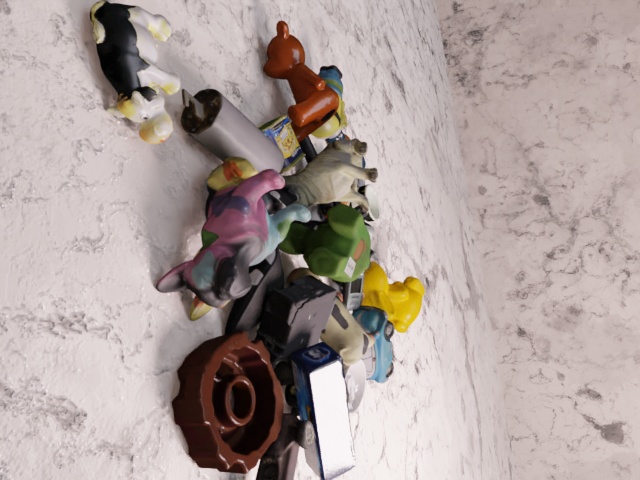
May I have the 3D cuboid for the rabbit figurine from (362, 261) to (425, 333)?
[{"bbox_3d":[0.147,0.132,1.264,0.173,0.122,0.162,50,44,-21],"label":"rabbit figurine"}]

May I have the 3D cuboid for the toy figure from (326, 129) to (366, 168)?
[{"bbox_3d":[0.057,-0.215,1.264,0.058,0.064,0.154,-55,134,-8],"label":"toy figure"}]

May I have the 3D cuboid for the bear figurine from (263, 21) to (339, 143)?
[{"bbox_3d":[-0.056,-0.303,1.028,0.132,0.120,0.196,-38,88,-19],"label":"bear figurine"}]

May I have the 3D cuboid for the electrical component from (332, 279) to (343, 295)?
[{"bbox_3d":[0.060,0.067,1.155,0.078,0.045,0.102,46,39,-51],"label":"electrical component"}]

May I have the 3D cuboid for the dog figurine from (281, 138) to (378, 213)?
[{"bbox_3d":[-0.010,-0.123,0.991,0.172,0.191,0.121,-114,-155,-53],"label":"dog figurine"}]

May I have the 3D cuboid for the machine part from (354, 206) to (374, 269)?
[{"bbox_3d":[0.089,-0.006,1.190,0.084,0.039,0.138,-132,-151,-53],"label":"machine part"}]

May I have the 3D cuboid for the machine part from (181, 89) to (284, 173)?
[{"bbox_3d":[-0.129,-0.153,0.823,0.243,0.079,0.079,37,46,-53],"label":"machine part"}]

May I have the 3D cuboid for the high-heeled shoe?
[{"bbox_3d":[-0.110,0.023,0.828,0.249,0.145,0.086,-54,150,-24],"label":"high-heeled shoe"}]

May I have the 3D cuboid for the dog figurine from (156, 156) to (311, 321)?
[{"bbox_3d":[-0.133,-0.002,0.730,0.219,0.192,0.108,-49,134,-18],"label":"dog figurine"}]

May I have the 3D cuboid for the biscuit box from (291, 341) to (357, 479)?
[{"bbox_3d":[0.006,0.257,0.805,0.063,0.059,0.202,-17,112,-27],"label":"biscuit box"}]

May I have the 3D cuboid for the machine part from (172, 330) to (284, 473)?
[{"bbox_3d":[-0.117,0.210,0.706,0.179,0.056,0.179,37,46,-52],"label":"machine part"}]

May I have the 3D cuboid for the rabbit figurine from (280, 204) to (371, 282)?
[{"bbox_3d":[-0.002,-0.003,0.918,0.159,0.170,0.121,26,82,-64],"label":"rabbit figurine"}]

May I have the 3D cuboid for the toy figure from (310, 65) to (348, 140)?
[{"bbox_3d":[0.008,-0.303,1.180,0.089,0.082,0.180,24,63,-40],"label":"toy figure"}]

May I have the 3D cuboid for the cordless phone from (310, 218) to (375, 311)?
[{"bbox_3d":[0.037,0.050,1.066,0.146,0.089,0.184,2,91,-48],"label":"cordless phone"}]

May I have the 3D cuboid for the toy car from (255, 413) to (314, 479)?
[{"bbox_3d":[-0.065,0.330,0.722,0.053,0.089,0.202,57,33,-39],"label":"toy car"}]

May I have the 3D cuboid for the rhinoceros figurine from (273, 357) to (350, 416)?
[{"bbox_3d":[-0.015,0.231,0.889,0.190,0.073,0.112,22,60,-61],"label":"rhinoceros figurine"}]

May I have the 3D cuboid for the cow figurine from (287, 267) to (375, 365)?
[{"bbox_3d":[0.009,0.132,0.938,0.195,0.085,0.127,54,10,6],"label":"cow figurine"}]

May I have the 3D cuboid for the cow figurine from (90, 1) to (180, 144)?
[{"bbox_3d":[-0.227,-0.203,0.652,0.098,0.068,0.167,7,69,-58],"label":"cow figurine"}]

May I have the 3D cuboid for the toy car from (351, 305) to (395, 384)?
[{"bbox_3d":[0.085,0.219,1.089,0.103,0.109,0.161,-13,103,-42],"label":"toy car"}]

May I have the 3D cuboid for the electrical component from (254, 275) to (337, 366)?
[{"bbox_3d":[-0.031,0.118,0.821,0.134,0.058,0.114,-13,128,-54],"label":"electrical component"}]
